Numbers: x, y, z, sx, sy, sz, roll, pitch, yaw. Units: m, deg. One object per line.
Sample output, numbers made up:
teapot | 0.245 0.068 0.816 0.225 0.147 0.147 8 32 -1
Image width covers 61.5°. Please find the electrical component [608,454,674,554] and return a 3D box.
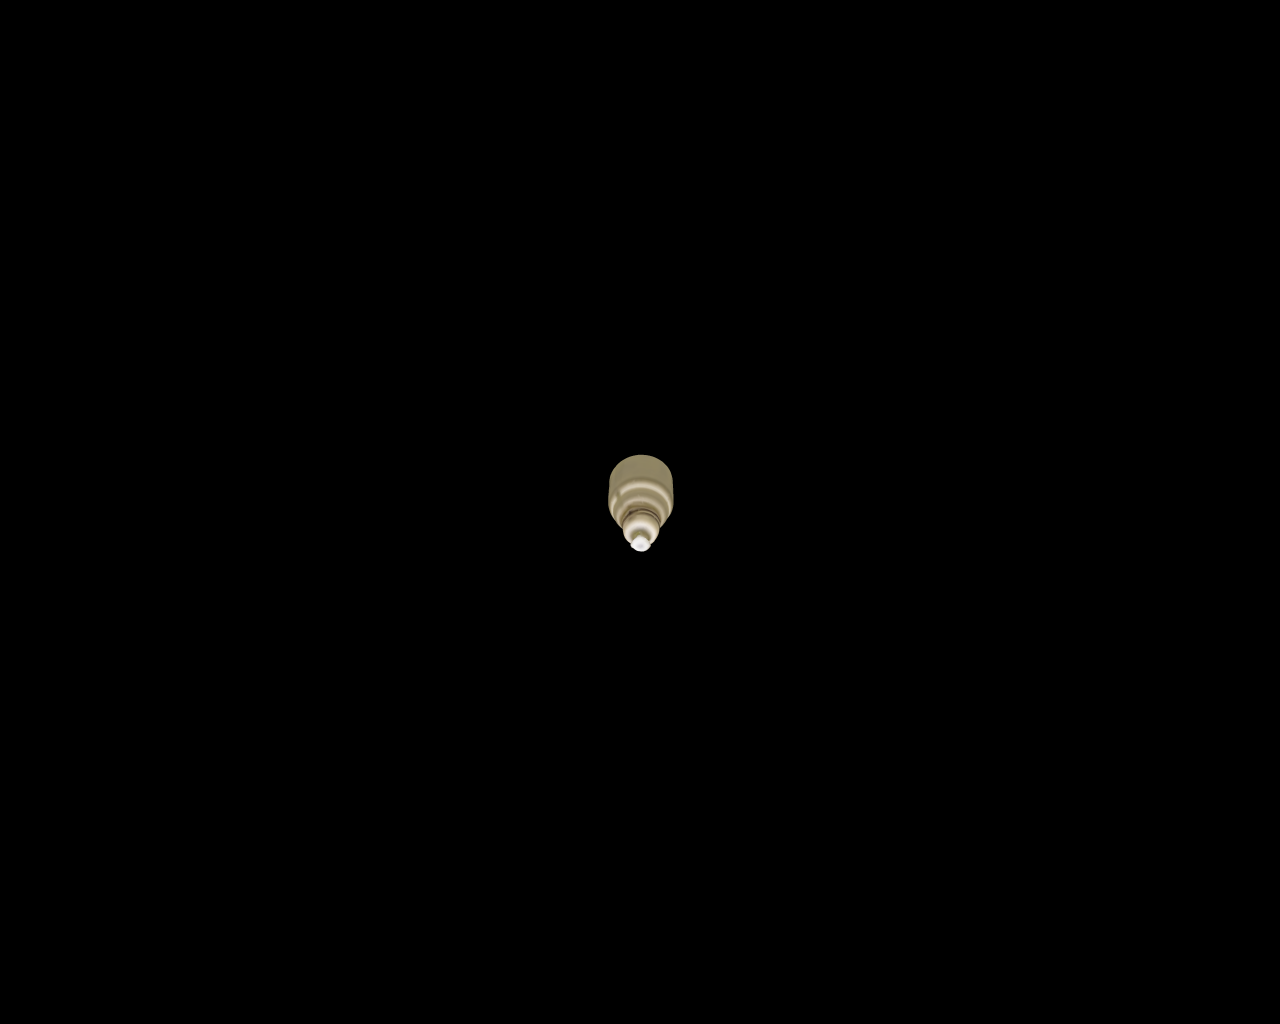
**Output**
electrical component | 0.001 -0.003 0.650 0.040 0.040 0.078 0 34 0
